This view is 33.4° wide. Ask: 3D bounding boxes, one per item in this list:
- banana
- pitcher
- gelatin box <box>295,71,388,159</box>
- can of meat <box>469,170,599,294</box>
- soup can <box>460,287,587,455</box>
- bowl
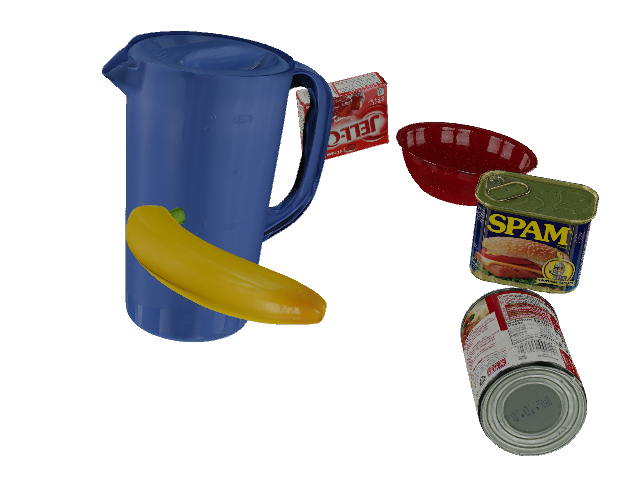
[{"bbox_3d":[-0.076,0.011,0.686,0.069,0.037,0.198,-16,29,-30],"label":"banana"},{"bbox_3d":[-0.090,-0.044,0.883,0.149,0.243,0.144,17,25,20],"label":"pitcher"},{"bbox_3d":[0.023,-0.122,1.065,0.089,0.073,0.030,-15,43,-11],"label":"gelatin box"},{"bbox_3d":[0.182,-0.006,0.926,0.102,0.084,0.057,11,38,13],"label":"can of meat"},{"bbox_3d":[0.129,0.082,0.689,0.068,0.068,0.102,0,24,1],"label":"soup can"},{"bbox_3d":[0.161,-0.083,1.214,0.162,0.055,0.162,7,25,-4],"label":"bowl"}]
